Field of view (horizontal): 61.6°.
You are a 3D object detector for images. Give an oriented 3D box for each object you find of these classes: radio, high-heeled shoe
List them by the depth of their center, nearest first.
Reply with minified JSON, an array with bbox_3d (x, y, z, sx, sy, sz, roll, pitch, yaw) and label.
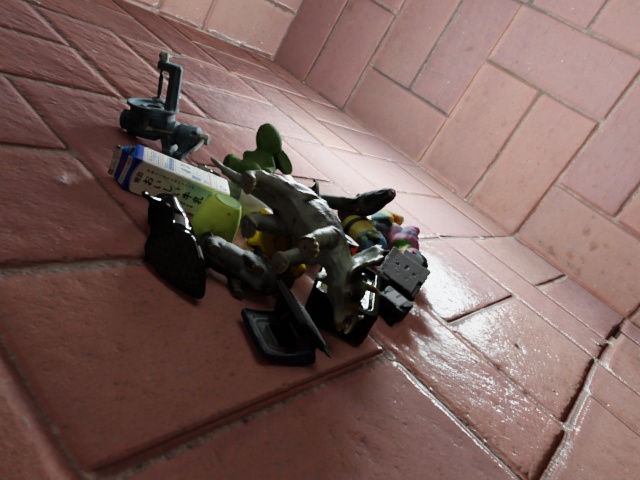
[{"bbox_3d":[-0.245,0.012,0.943,0.249,0.086,0.145,60,-1,21],"label":"high-heeled shoe"},{"bbox_3d":[0.051,0.107,1.083,0.131,0.073,0.230,27,22,-1],"label":"radio"}]

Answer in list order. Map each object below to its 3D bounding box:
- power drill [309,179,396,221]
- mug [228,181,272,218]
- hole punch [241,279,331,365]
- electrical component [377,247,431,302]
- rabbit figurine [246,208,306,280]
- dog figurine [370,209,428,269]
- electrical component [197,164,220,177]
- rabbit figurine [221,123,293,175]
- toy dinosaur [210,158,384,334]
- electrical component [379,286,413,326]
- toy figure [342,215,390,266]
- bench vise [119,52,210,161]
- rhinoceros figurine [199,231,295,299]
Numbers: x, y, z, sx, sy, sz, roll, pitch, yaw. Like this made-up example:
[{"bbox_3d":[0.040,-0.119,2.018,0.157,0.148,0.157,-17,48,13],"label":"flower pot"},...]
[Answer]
[{"bbox_3d":[0.069,-0.111,1.468,0.207,0.232,0.086,2,76,-22],"label":"power drill"},{"bbox_3d":[-0.166,-0.089,1.223,0.107,0.081,0.110,27,35,-40],"label":"mug"},{"bbox_3d":[-0.056,0.144,0.869,0.142,0.092,0.115,50,-2,44],"label":"hole punch"},{"bbox_3d":[0.199,0.083,1.307,0.115,0.058,0.134,35,47,5],"label":"electrical component"},{"bbox_3d":[-0.072,0.009,1.120,0.162,0.122,0.173,23,0,12],"label":"rabbit figurine"},{"bbox_3d":[0.207,0.017,1.472,0.191,0.108,0.219,31,23,-3],"label":"dog figurine"},{"bbox_3d":[-0.273,-0.157,1.309,0.063,0.021,0.094,25,21,-17],"label":"electrical component"},{"bbox_3d":[-0.139,-0.206,1.369,0.121,0.170,0.159,24,-2,42],"label":"rabbit figurine"},{"bbox_3d":[-0.029,-0.030,0.974,0.192,0.131,0.405,-1,48,-48],"label":"toy dinosaur"},{"bbox_3d":[0.167,0.144,1.206,0.075,0.047,0.119,41,24,23],"label":"electrical component"},{"bbox_3d":[0.121,-0.003,1.430,0.089,0.082,0.180,20,26,-33],"label":"toy figure"},{"bbox_3d":[-0.359,-0.314,1.268,0.224,0.240,0.129,19,22,11],"label":"bench vise"},{"bbox_3d":[-0.136,0.052,0.970,0.190,0.073,0.112,25,14,-16],"label":"rhinoceros figurine"}]
